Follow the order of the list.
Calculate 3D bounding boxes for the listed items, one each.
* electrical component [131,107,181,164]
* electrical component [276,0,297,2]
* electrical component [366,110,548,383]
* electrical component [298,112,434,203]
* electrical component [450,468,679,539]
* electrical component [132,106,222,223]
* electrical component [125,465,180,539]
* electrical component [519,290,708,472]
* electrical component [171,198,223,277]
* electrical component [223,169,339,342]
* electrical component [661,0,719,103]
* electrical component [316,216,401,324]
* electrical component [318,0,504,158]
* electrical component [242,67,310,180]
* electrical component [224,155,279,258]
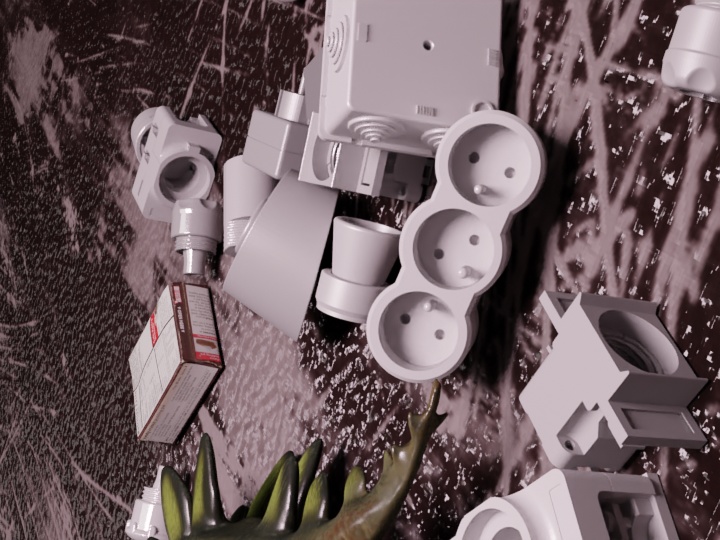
[{"bbox_3d":[-0.184,-0.121,0.998,0.047,0.055,0.055,50,125,58],"label":"electrical component"},{"bbox_3d":[-0.061,-0.240,0.830,0.040,0.040,0.078,-58,36,34],"label":"electrical component"},{"bbox_3d":[0.052,-0.013,0.548,0.074,0.052,0.138,-24,-43,-77],"label":"electrical component"},{"bbox_3d":[0.005,-0.065,0.635,0.081,0.064,0.042,20,99,61],"label":"electrical component"},{"bbox_3d":[0.087,0.164,0.419,0.089,0.062,0.150,-48,42,43],"label":"electrical component"},{"bbox_3d":[-0.162,-0.090,0.951,0.055,0.050,0.089,51,125,54],"label":"electrical component"},{"bbox_3d":[-0.160,0.190,0.869,0.048,0.048,0.062,-9,67,60],"label":"electrical component"},{"bbox_3d":[0.102,0.049,0.450,0.063,0.042,0.081,-63,32,34],"label":"electrical component"},{"bbox_3d":[-0.136,-0.026,0.892,0.043,0.043,0.062,-15,69,58],"label":"electrical component"},{"bbox_3d":[-0.044,-0.012,0.690,0.099,0.064,0.099,-61,1,1],"label":"electrical component"},{"bbox_3d":[0.145,-0.099,0.428,0.035,0.035,0.061,29,104,60],"label":"electrical component"},{"bbox_3d":[0.000,0.000,0.642,0.045,0.045,0.055,30,108,59],"label":"electrical component"},{"bbox_3d":[0.028,-0.111,0.574,0.048,0.100,0.099,149,126,-69],"label":"electrical component"},{"bbox_3d":[-0.041,-0.102,0.744,0.066,0.047,0.076,30,109,59],"label":"electrical component"},{"bbox_3d":[-0.079,-0.040,0.796,0.043,0.043,0.081,-34,53,52],"label":"electrical component"}]
